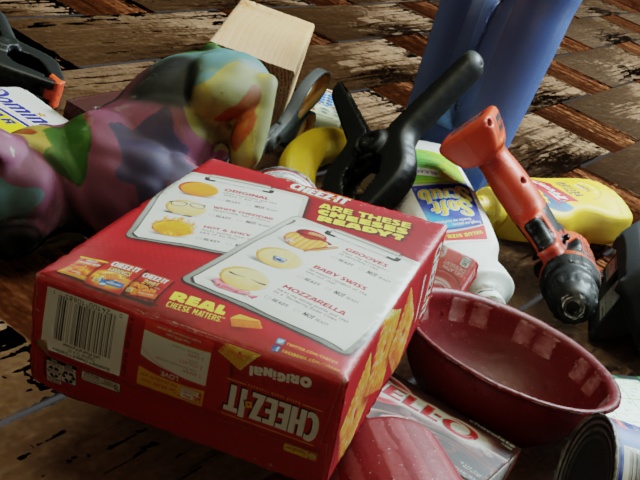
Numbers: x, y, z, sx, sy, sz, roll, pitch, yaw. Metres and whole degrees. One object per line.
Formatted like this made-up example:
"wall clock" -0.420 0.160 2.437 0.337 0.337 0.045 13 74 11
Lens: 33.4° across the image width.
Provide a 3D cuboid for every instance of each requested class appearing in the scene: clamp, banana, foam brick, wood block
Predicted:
"clamp" 0.062 -0.085 0.954 0.036 0.165 0.210 47 44 -36
"clamp" -0.300 -0.178 1.016 0.171 0.039 0.120 32 33 14
"banana" 0.000 -0.077 1.028 0.070 0.037 0.197 29 27 16
"foam brick" -0.177 -0.091 0.911 0.053 0.051 0.078 30 26 20
"wood block" -0.070 -0.179 1.124 0.091 0.090 0.206 18 24 -3

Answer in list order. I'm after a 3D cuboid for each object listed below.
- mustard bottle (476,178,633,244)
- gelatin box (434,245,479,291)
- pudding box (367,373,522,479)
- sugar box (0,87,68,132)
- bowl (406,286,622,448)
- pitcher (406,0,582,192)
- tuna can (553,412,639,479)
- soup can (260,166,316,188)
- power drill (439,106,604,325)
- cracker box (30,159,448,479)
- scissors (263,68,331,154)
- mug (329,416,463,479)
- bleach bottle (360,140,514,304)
"mustard bottle" 0.218 -0.031 1.071 0.191 0.058 0.096 0 30 -36
"gelatin box" 0.066 0.031 0.823 0.089 0.030 0.073 28 65 18
"pudding box" 0.056 0.122 0.649 0.114 0.039 0.089 31 17 20
"sugar box" -0.282 -0.083 0.824 0.093 0.048 0.175 35 30 30
"bowl" 0.121 0.094 0.735 0.162 0.055 0.162 20 18 -7
"pitcher" 0.156 -0.164 1.076 0.149 0.243 0.145 6 28 -27
"tuna can" 0.170 0.149 0.636 0.033 0.086 0.086 18 25 -7
"soup can" -0.034 -0.007 0.824 0.068 0.069 0.102 17 25 -6
"power drill" 0.177 -0.022 0.926 0.187 0.057 0.184 55 15 -5
"cracker box" -0.034 0.033 0.597 0.164 0.072 0.213 17 24 13
"scissors" -0.044 -0.088 1.026 0.016 0.096 0.201 27 57 13
"mug" 0.028 0.149 0.546 0.117 0.093 0.081 -21 28 -4
"bleach bottle" 0.113 -0.004 0.937 0.102 0.068 0.251 9 29 -21
